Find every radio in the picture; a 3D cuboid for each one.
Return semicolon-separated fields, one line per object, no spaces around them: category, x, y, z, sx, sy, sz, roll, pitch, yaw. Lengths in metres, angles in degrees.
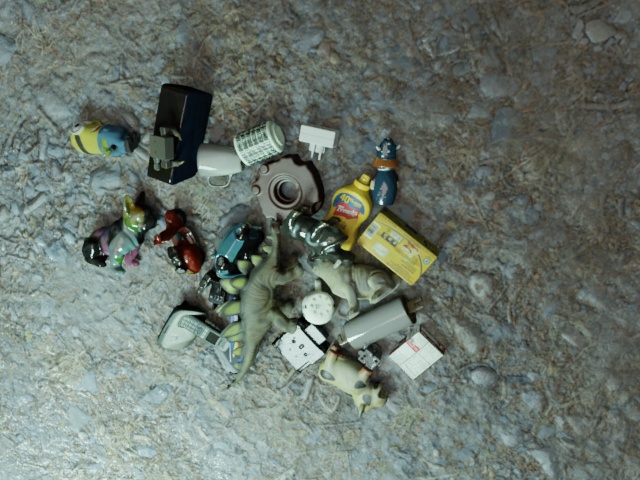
radio;-0.339;-0.258;1.303;0.073;0.131;0.229;21;110;10

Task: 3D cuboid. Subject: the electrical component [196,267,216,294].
electrical component;-0.295;0.101;1.428;0.021;0.063;0.094;37;111;3

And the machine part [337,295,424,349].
machine part;0.147;0.204;1.323;0.243;0.079;0.079;-29;96;20

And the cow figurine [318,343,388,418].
cow figurine;0.086;0.368;1.384;0.195;0.085;0.127;29;105;4

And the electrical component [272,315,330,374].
electrical component;-0.042;0.268;1.407;0.115;0.058;0.134;45;112;-2

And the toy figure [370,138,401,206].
toy figure;0.148;-0.156;1.232;0.058;0.064;0.154;16;108;51

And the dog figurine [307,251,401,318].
dog figurine;0.080;0.072;1.304;0.172;0.121;0.190;-29;77;-11

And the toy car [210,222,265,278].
toy car;-0.221;0.014;1.365;0.103;0.109;0.161;35;106;30

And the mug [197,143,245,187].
mug;-0.241;-0.184;1.325;0.107;0.081;0.109;1;101;6

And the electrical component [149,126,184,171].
electrical component;-0.351;-0.209;1.228;0.078;0.045;0.102;10;108;41

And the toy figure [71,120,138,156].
toy figure;-0.564;-0.258;1.396;0.180;0.082;0.089;13;106;10

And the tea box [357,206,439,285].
tea box;0.184;0.013;1.263;0.169;0.068;0.098;40;112;1

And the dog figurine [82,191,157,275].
dog figurine;-0.535;-0.031;1.442;0.192;0.108;0.219;20;105;13

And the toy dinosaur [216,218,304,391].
toy dinosaur;-0.157;0.173;1.346;0.198;0.105;0.470;4;105;-15

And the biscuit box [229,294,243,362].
biscuit box;-0.206;0.228;1.440;0.059;0.063;0.202;5;107;13

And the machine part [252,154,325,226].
machine part;-0.077;-0.121;1.308;0.180;0.056;0.179;4;107;14

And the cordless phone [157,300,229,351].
cordless phone;-0.340;0.267;1.481;0.184;0.089;0.146;33;111;0

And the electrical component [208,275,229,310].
electrical component;-0.260;0.138;1.421;0.048;0.075;0.119;16;119;13

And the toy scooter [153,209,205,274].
toy scooter;-0.371;0.015;1.388;0.075;0.135;0.183;-16;102;18

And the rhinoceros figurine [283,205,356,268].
rhinoceros figurine;-0.003;-0.004;1.247;0.190;0.073;0.112;30;110;11
